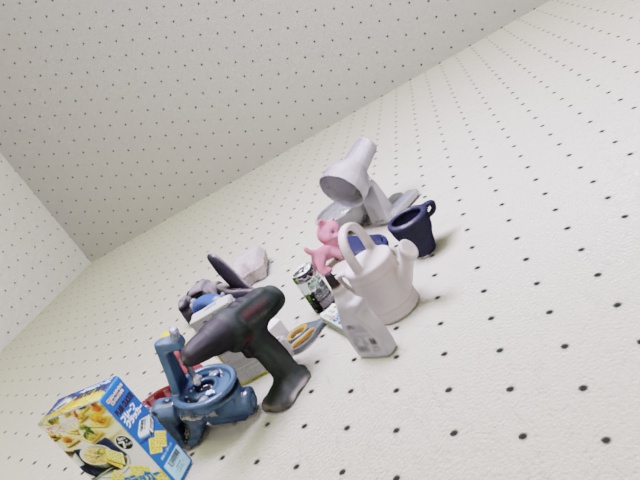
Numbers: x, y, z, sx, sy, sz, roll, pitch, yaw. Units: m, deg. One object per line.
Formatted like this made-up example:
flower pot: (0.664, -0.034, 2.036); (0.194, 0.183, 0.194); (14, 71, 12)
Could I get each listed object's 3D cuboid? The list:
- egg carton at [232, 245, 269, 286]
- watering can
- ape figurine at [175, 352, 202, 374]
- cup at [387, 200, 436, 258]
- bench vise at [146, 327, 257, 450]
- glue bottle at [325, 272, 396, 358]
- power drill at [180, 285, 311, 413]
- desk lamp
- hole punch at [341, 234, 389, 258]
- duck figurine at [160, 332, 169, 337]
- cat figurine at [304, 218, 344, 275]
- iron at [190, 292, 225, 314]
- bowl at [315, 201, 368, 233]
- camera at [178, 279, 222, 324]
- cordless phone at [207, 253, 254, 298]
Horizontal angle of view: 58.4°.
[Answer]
egg carton: (-0.202, 0.077, 1.670); (0.107, 0.069, 0.150); (-31, 19, 7)
watering can: (0.100, 0.048, 1.047); (0.172, 0.194, 0.101); (-28, 19, 14)
ape figurine: (-0.298, 0.279, 1.280); (0.076, 0.092, 0.077); (-34, 19, -4)
cup: (0.210, -0.020, 1.198); (0.118, 0.095, 0.091); (-38, 19, -15)
bench vise: (-0.247, 0.268, 1.022); (0.207, 0.220, 0.121); (-33, 19, 0)
glue bottle: (0.058, 0.124, 0.961); (0.078, 0.173, 0.037); (-13, 27, 45)
power drill: (-0.114, 0.197, 1.002); (0.075, 0.209, 0.230); (-16, 25, 41)
desk lamp: (0.120, -0.140, 1.459); (0.117, 0.214, 0.204); (-8, 31, 51)
hole punch: (0.104, 0.023, 1.269); (0.101, 0.091, 0.108); (-29, 19, 12)
duck figurine: (-0.361, 0.266, 1.426); (0.104, 0.086, 0.077); (-21, 22, 32)
cat figurine: (0.013, 0.005, 1.421); (0.128, 0.118, 0.067); (-41, 20, -22)
iron: (-0.248, 0.183, 1.361); (0.257, 0.142, 0.119); (-10, 29, 50)
bowl: (0.074, -0.065, 1.568); (0.167, 0.075, 0.167); (-29, 19, 11)
camera: (-0.332, 0.181, 1.570); (0.143, 0.101, 0.137); (-26, 20, 20)
cordless phone: (-0.234, 0.099, 1.481); (0.094, 0.185, 0.147); (-41, 20, -22)
